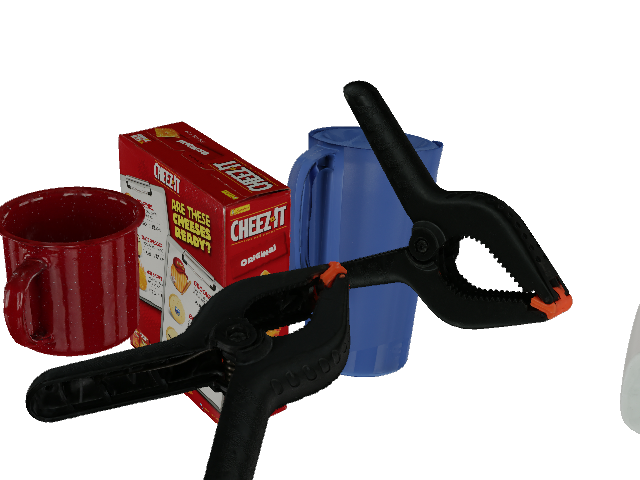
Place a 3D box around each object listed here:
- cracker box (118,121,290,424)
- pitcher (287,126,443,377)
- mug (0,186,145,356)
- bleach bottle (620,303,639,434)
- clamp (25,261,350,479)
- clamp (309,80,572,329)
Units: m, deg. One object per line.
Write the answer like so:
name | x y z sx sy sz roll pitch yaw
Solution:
cracker box | -0.096 0.028 0.895 0.071 0.214 0.164 -19 35 -34
pitcher | 0.037 0.010 1.071 0.149 0.243 0.145 4 15 -1
mug | -0.160 0.025 0.666 0.093 0.081 0.117 8 25 13
bleach bottle | 0.277 0.062 0.757 0.103 0.068 0.250 11 22 20
clamp | -0.035 0.065 0.498 0.171 0.039 0.120 -29 51 -33
clamp | 0.075 -0.010 0.726 0.210 0.165 0.036 22 23 32
